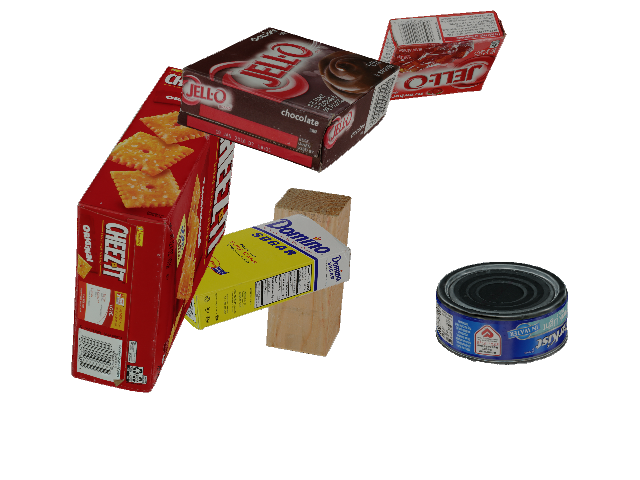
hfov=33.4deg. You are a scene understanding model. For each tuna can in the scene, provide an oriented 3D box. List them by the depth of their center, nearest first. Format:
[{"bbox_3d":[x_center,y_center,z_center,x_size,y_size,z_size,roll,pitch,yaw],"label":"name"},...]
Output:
[{"bbox_3d":[0.118,0.045,0.694,0.086,0.034,0.086,-3,23,1],"label":"tuna can"}]

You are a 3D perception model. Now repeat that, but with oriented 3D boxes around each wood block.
[{"bbox_3d":[-0.017,0.042,1.475,0.090,0.206,0.090,9,22,10],"label":"wood block"}]

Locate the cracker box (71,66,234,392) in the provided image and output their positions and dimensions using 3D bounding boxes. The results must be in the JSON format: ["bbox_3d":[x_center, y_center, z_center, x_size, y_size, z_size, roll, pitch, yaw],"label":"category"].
[{"bbox_3d":[-0.124,-0.013,0.832,0.072,0.164,0.213,14,36,3],"label":"cracker box"}]

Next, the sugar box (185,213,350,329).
[{"bbox_3d":[-0.067,0.027,1.058,0.175,0.048,0.093,-20,36,-29],"label":"sugar box"}]

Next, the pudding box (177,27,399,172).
[{"bbox_3d":[-0.016,-0.084,0.612,0.090,0.039,0.113,21,27,15],"label":"pudding box"}]

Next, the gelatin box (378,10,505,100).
[{"bbox_3d":[0.092,-0.143,0.836,0.089,0.030,0.073,-7,-25,-11],"label":"gelatin box"}]
